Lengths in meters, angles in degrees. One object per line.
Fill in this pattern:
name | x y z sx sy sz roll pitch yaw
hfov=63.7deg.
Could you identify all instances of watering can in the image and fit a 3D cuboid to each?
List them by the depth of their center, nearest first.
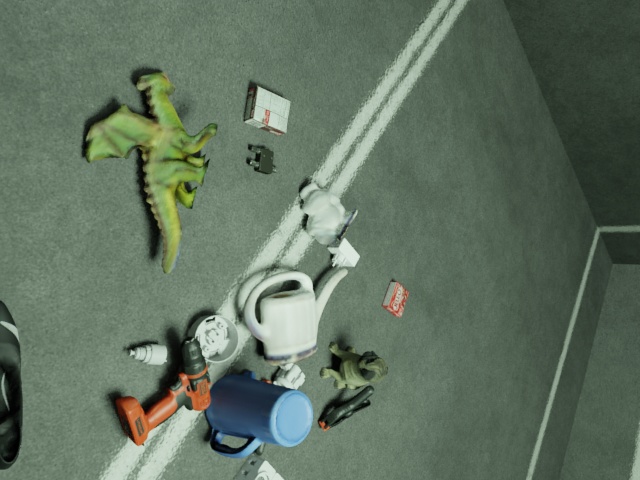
watering can | -0.044 0.185 1.290 0.349 0.104 0.224 -6 94 -44

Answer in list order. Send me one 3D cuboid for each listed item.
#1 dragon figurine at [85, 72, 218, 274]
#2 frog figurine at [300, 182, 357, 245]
dragon figurine | -0.350 -0.158 1.044 0.241 0.121 0.416 20 72 -24
frog figurine | 0.004 -0.069 1.375 0.159 0.121 0.139 34 70 2
